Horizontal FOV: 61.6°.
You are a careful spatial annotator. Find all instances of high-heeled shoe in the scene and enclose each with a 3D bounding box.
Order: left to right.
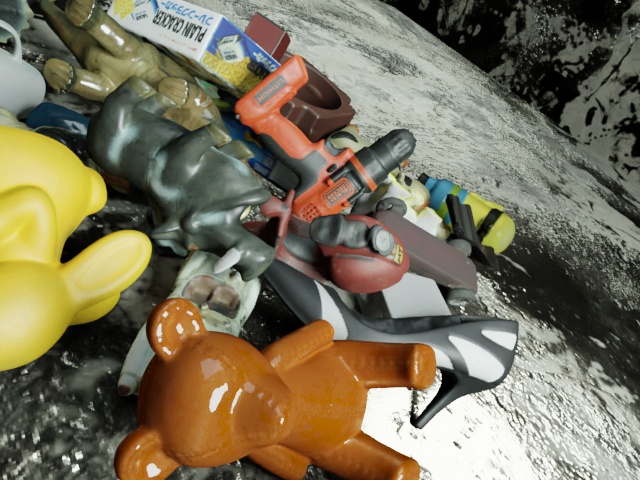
[{"bbox_3d":[0.072,0.063,0.500,0.248,0.145,0.086,44,-9,-7],"label":"high-heeled shoe"}]

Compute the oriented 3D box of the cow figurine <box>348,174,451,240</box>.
[{"bbox_3d":[0.112,-0.021,0.745,0.167,0.098,0.068,30,18,-41],"label":"cow figurine"}]

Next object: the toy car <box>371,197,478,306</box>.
[{"bbox_3d":[0.133,0.021,0.682,0.202,0.053,0.089,26,51,-36],"label":"toy car"}]

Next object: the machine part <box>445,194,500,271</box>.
[{"bbox_3d":[0.219,-0.005,0.782,0.138,0.039,0.084,47,25,-40],"label":"machine part"}]

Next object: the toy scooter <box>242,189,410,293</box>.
[{"bbox_3d":[-0.001,-0.002,0.527,0.184,0.135,0.075,10,68,8],"label":"toy scooter"}]

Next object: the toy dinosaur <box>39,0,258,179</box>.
[{"bbox_3d":[-0.233,-0.201,0.662,0.472,0.105,0.198,42,9,14],"label":"toy dinosaur"}]

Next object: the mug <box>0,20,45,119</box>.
[{"bbox_3d":[-0.348,-0.178,0.562,0.081,0.109,0.107,41,19,34],"label":"mug"}]

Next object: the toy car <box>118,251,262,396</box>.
[{"bbox_3d":[-0.099,0.066,0.447,0.073,0.056,0.202,26,30,-7],"label":"toy car"}]

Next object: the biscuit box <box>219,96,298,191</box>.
[{"bbox_3d":[-0.071,-0.129,0.764,0.203,0.059,0.063,33,30,6],"label":"biscuit box"}]

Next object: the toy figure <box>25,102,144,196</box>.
[{"bbox_3d":[-0.230,-0.089,0.570,0.154,0.057,0.064,30,38,-10],"label":"toy figure"}]

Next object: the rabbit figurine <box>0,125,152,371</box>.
[{"bbox_3d":[-0.218,0.016,0.394,0.162,0.122,0.173,17,45,-39],"label":"rabbit figurine"}]

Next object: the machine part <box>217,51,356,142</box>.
[{"bbox_3d":[-0.056,-0.238,0.902,0.201,0.087,0.201,43,33,12],"label":"machine part"}]

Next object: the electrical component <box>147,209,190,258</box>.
[{"bbox_3d":[-0.132,-0.048,0.530,0.048,0.119,0.075,7,34,-34],"label":"electrical component"}]

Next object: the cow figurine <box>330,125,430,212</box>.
[{"bbox_3d":[0.085,-0.102,0.835,0.195,0.085,0.127,35,31,15],"label":"cow figurine"}]

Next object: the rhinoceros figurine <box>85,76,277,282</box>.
[{"bbox_3d":[-0.110,-0.046,0.440,0.190,0.112,0.073,40,2,2],"label":"rhinoceros figurine"}]

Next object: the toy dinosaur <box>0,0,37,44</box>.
[{"bbox_3d":[-0.456,-0.353,0.727,0.192,0.131,0.405,33,23,-21],"label":"toy dinosaur"}]

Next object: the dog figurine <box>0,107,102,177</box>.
[{"bbox_3d":[-0.307,-0.108,0.486,0.190,0.121,0.172,8,57,-44],"label":"dog figurine"}]

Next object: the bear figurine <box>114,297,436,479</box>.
[{"bbox_3d":[-0.019,0.106,0.348,0.132,0.120,0.195,5,-13,31],"label":"bear figurine"}]

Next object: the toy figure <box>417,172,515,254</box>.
[{"bbox_3d":[0.226,-0.041,0.869,0.180,0.082,0.089,33,27,2],"label":"toy figure"}]
